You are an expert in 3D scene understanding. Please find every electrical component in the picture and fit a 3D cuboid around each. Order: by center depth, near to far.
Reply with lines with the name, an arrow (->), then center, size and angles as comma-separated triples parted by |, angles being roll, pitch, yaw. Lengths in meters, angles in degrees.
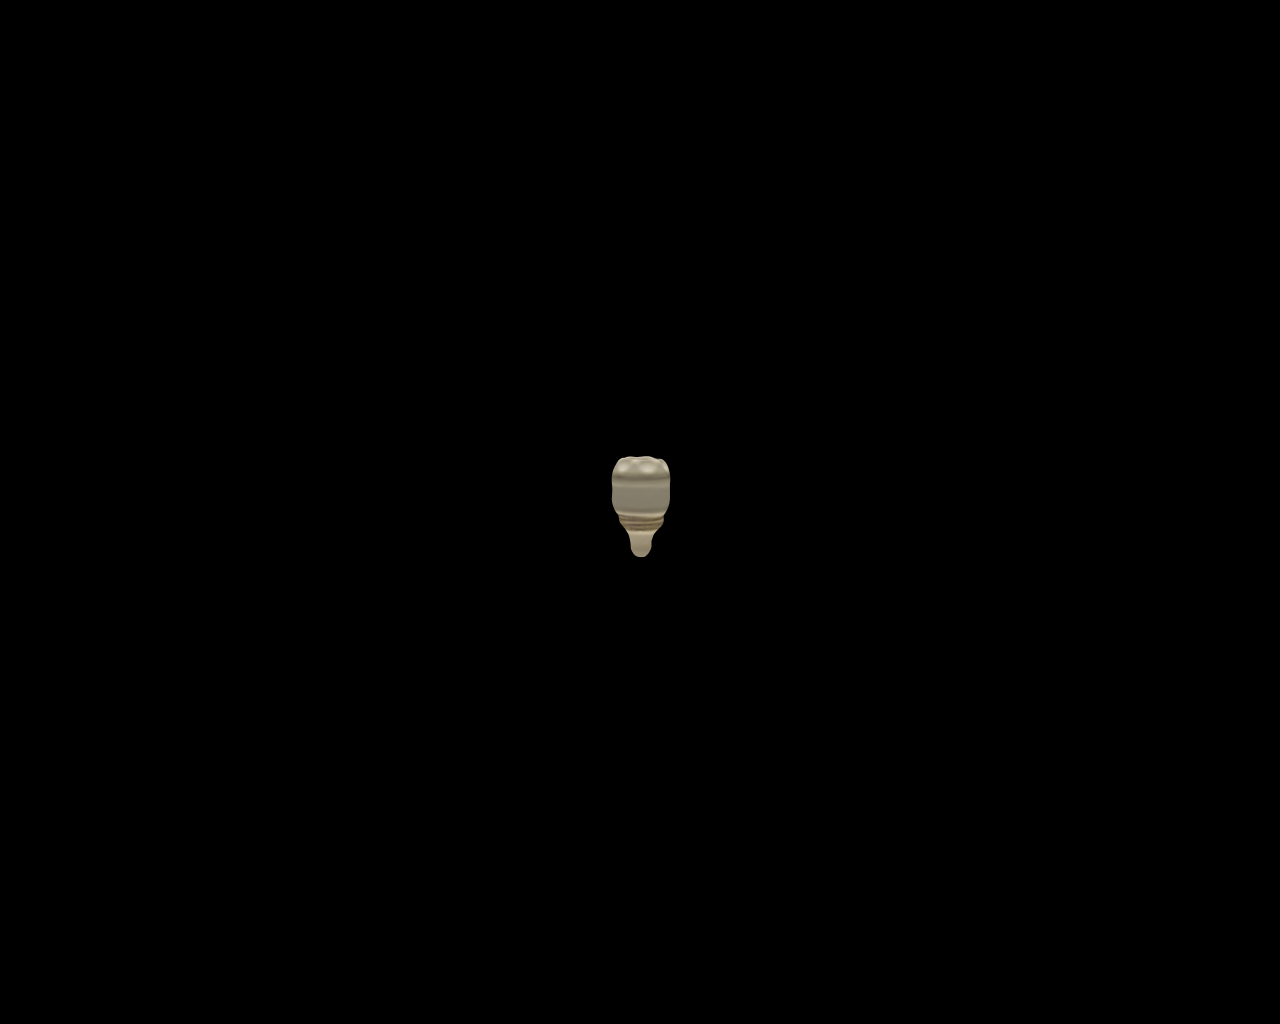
electrical component -> 0.001, -0.003, 0.650 | 0.035, 0.061, 0.035 | 0, 7, 0
